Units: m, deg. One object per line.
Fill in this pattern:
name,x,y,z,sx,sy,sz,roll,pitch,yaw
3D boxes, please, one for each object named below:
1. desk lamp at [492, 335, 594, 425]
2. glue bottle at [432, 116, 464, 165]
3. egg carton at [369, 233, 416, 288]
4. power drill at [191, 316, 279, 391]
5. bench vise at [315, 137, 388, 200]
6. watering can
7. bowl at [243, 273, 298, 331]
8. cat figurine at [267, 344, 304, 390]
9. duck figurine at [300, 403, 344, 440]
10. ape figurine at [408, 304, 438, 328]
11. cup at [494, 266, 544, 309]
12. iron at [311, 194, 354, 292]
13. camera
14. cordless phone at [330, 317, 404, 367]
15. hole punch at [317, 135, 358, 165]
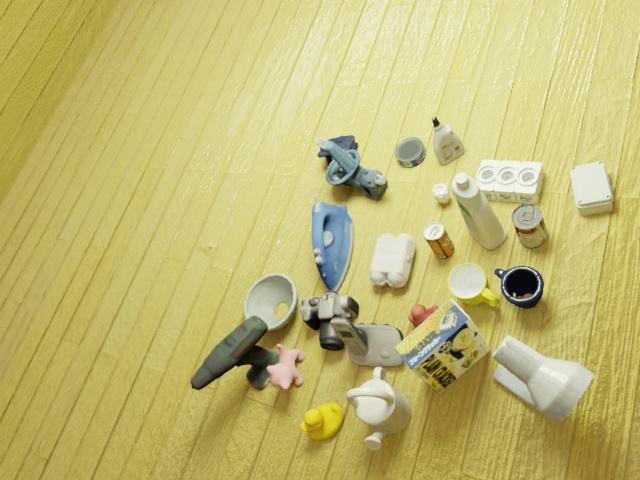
desk lamp,0.429,0.273,1.133,0.202,0.214,0.118,33,82,38
glue bottle,0.328,-0.273,1.524,0.078,0.174,0.037,-31,53,10
egg carton,0.189,0.052,1.482,0.107,0.070,0.150,1,64,29
power drill,-0.197,0.309,1.459,0.075,0.209,0.230,32,81,38
bench vise,0.088,-0.213,1.592,0.206,0.220,0.121,2,65,30
watering can,0.126,0.367,1.258,0.101,0.195,0.172,-28,53,12
bowl,-0.123,0.180,1.577,0.167,0.075,0.167,-13,58,22
cat figurine,-0.093,0.326,1.450,0.067,0.118,0.127,-16,57,21
duck figurine,0.000,0.426,1.363,0.104,0.086,0.077,-39,52,4
ape figurine,0.244,0.181,1.365,0.077,0.092,0.076,-4,61,27
cup,0.449,0.111,1.290,0.117,0.095,0.092,33,82,38
iron,0.014,0.006,1.558,0.118,0.142,0.258,-12,58,23
camera,0.017,0.208,1.468,0.142,0.101,0.137,-8,60,25
cordless phone,0.112,0.231,1.349,0.147,0.186,0.094,-6,61,26
hole punch,0.053,-0.275,1.729,0.108,0.091,0.101,-8,60,25
